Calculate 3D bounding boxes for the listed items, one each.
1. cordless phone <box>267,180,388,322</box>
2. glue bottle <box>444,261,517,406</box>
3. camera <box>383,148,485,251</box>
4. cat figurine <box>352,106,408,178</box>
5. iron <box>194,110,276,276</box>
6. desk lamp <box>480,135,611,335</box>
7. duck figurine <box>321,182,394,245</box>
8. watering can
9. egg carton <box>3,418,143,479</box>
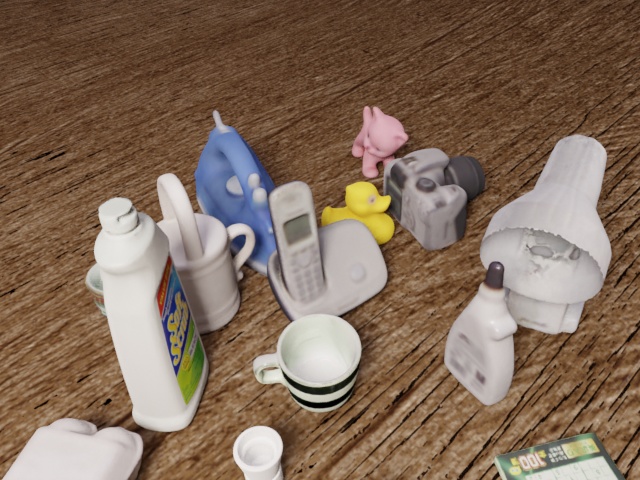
[{"bbox_3d":[0.006,0.002,0.677,0.148,0.185,0.093,-27,46,-25],"label":"cordless phone"},{"bbox_3d":[0.166,0.088,0.575,0.037,0.173,0.078,-23,44,-21],"label":"glue bottle"},{"bbox_3d":[0.176,-0.076,0.824,0.137,0.101,0.142,-17,42,-16],"label":"camera"},{"bbox_3d":[0.095,-0.169,0.925,0.067,0.118,0.127,-12,41,-10],"label":"cat figurine"},{"bbox_3d":[-0.103,-0.072,0.806,0.119,0.142,0.257,-19,43,-18],"label":"iron"},{"bbox_3d":[0.255,0.005,0.635,0.117,0.214,0.203,18,45,23],"label":"desk lamp"},{"bbox_3d":[0.053,-0.043,0.804,0.104,0.086,0.077,4,41,8],"label":"duck figurine"},{"bbox_3d":[-0.162,0.015,0.666,0.100,0.194,0.173,28,50,32],"label":"watering can"},{"bbox_3d":[-0.231,0.233,0.512,0.107,0.069,0.150,7,41,12],"label":"egg carton"}]
